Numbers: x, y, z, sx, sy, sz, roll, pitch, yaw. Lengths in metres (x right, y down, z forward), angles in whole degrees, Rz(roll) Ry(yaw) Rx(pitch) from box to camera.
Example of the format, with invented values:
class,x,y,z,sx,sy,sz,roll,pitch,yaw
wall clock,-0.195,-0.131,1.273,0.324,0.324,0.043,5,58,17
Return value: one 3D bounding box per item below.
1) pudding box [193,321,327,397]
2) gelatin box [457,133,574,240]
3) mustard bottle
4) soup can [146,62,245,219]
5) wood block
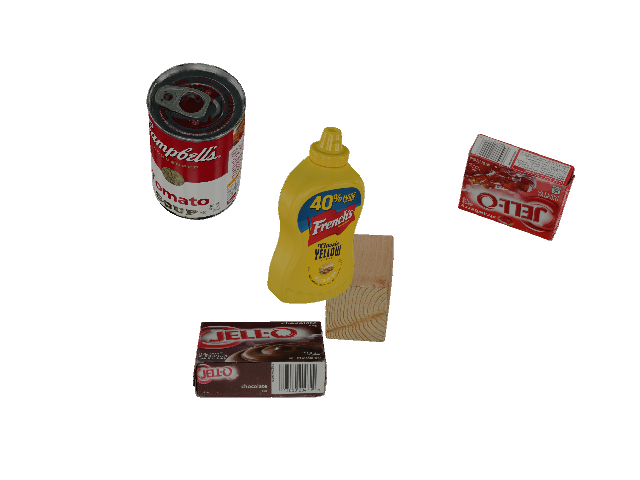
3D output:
class,x,y,z,sx,sy,sz,roll,pitch,yaw
pudding box,-0.052,0.103,0.937,0.113,0.039,0.090,2,19,-3
gelatin box,0.168,-0.045,0.920,0.089,0.030,0.073,22,-35,15
mustard bottle,0.000,-0.029,1.128,0.096,0.192,0.058,-10,32,-30
soup can,-0.090,-0.070,0.771,0.068,0.068,0.102,0,-32,-7
wood block,0.063,0.069,1.645,0.091,0.090,0.206,3,22,5
